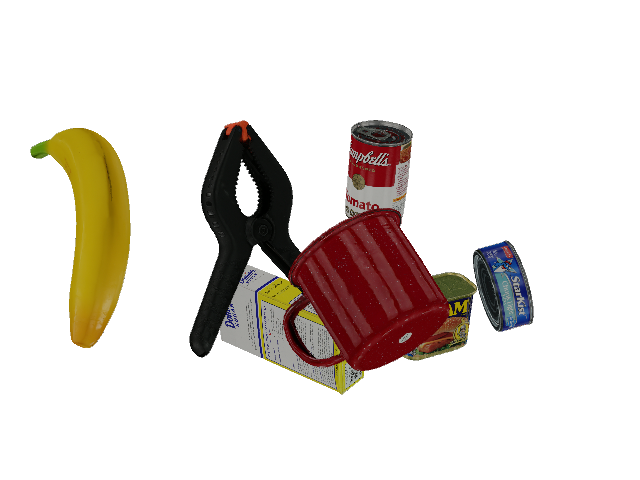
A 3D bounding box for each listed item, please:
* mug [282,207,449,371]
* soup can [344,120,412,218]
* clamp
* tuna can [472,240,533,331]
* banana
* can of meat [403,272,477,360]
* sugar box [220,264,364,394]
[{"bbox_3d":[0.027,0.044,0.747,0.117,0.081,0.093,-35,-22,8],"label":"mug"},{"bbox_3d":[0.063,-0.074,1.186,0.068,0.102,0.068,3,28,-2],"label":"soup can"},{"bbox_3d":[-0.054,-0.005,0.991,0.164,0.210,0.036,-4,0,-37],"label":"clamp"},{"bbox_3d":[0.178,0.045,1.048,0.033,0.086,0.086,-15,1,-3],"label":"tuna can"},{"bbox_3d":[-0.160,-0.018,0.741,0.037,0.198,0.070,18,-55,-37],"label":"banana"},{"bbox_3d":[0.141,0.095,1.335,0.101,0.084,0.057,-11,30,-26],"label":"can of meat"},{"bbox_3d":[-0.035,0.092,1.159,0.176,0.093,0.048,22,39,35],"label":"sugar box"}]
